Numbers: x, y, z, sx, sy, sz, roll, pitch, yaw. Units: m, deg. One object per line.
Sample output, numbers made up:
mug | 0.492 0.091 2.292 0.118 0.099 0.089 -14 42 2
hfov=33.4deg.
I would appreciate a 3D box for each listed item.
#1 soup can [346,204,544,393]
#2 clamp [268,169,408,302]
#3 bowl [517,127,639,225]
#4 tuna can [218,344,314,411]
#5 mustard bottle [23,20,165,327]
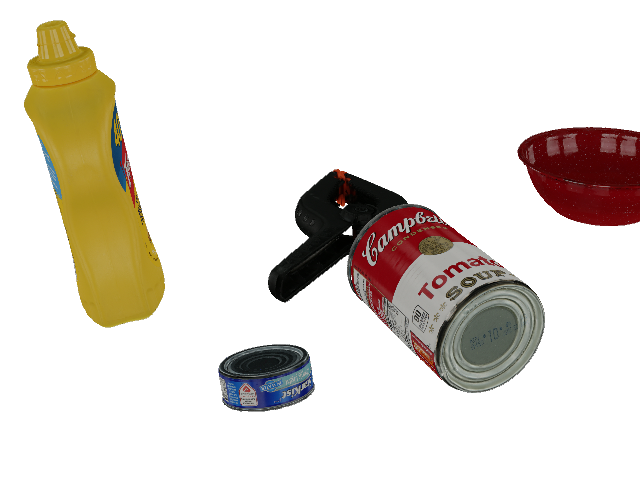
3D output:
soup can | 0.067 0.031 0.590 0.068 0.068 0.102 0 25 -28
clamp | 0.042 -0.006 0.833 0.164 0.036 0.210 2 24 -3
bowl | 0.265 -0.056 1.001 0.162 0.055 0.162 -1 25 0
tuna can | -0.050 0.124 0.975 0.086 0.034 0.086 -7 13 2
mustard bottle | -0.149 -0.047 0.688 0.058 0.191 0.096 -13 27 -5
